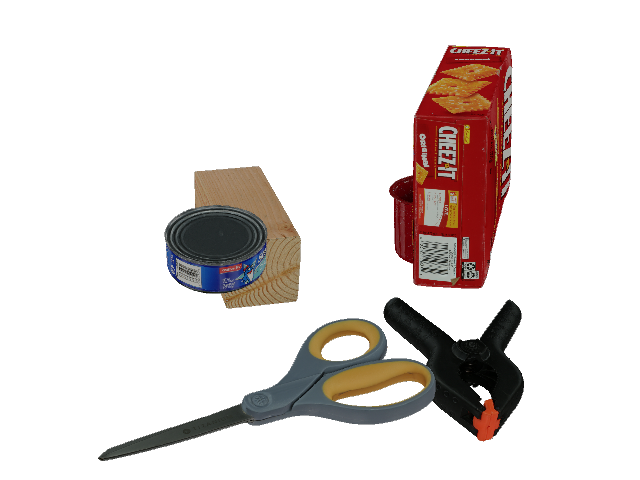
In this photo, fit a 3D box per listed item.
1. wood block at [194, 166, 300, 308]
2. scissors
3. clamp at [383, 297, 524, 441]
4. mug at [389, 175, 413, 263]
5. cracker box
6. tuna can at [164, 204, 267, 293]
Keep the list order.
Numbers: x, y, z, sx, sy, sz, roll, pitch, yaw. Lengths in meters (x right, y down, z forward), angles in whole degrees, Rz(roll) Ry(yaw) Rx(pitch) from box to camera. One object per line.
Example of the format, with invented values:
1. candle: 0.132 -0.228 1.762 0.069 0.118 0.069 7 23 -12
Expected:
1. wood block: -0.095 -0.009 1.328 0.090 0.090 0.206 -5 29 -16
2. scissors: -0.032 0.087 0.642 0.201 0.016 0.096 -5 34 -9
3. clamp: 0.130 0.097 0.878 0.120 0.039 0.171 -8 35 -10
4. mug: 0.134 -0.027 1.250 0.093 0.081 0.117 18 33 35
5. cracker box: 0.137 -0.075 1.000 0.072 0.164 0.213 4 27 14
6. tuna can: -0.088 0.007 0.899 0.086 0.034 0.086 1 35 -1
